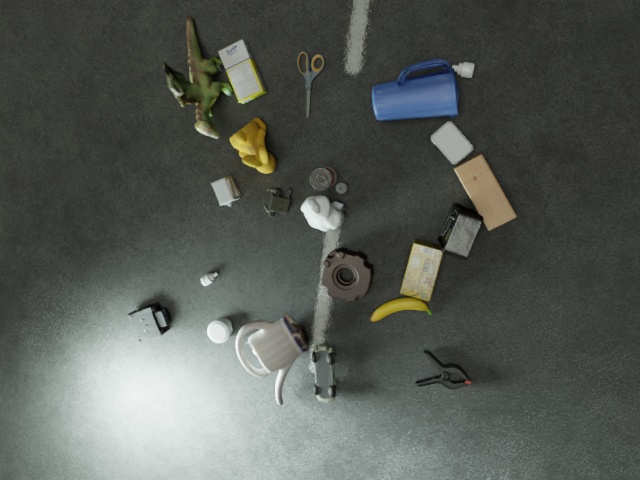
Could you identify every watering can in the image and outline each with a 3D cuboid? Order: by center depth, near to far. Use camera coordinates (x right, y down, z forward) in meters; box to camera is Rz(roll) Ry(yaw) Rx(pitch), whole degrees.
[{"bbox_3d":[-0.135,0.386,1.713,0.225,0.105,0.342,-31,117,-5],"label":"watering can"}]

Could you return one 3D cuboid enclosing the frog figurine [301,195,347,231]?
[{"bbox_3d":[0.005,-0.080,1.592,0.138,0.161,0.121,33,107,6],"label":"frog figurine"}]

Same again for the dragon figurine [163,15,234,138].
[{"bbox_3d":[-0.390,-0.502,1.581,0.121,0.245,0.408,-20,96,21],"label":"dragon figurine"}]
